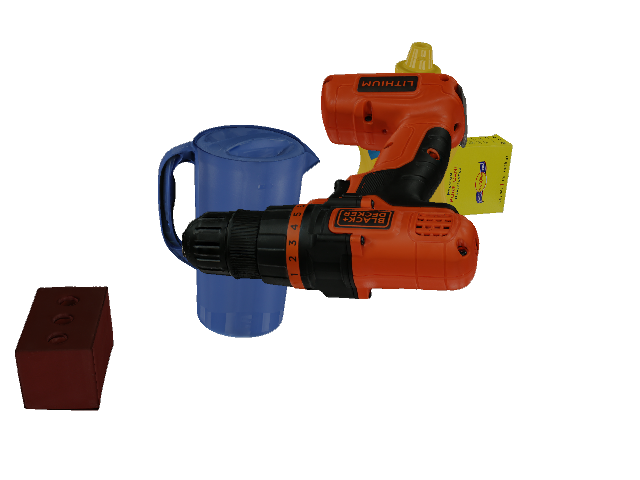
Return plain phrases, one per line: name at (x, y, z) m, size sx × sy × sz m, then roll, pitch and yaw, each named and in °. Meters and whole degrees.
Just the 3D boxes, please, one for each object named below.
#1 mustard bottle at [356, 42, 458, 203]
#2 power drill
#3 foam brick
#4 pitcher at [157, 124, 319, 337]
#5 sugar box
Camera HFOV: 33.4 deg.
mustard bottle at (0.079, -0.088, 0.978) m, size 0.096 × 0.192 × 0.058 m, roll 3°, pitch 29°, yaw -7°
power drill at (0.018, -0.038, 0.699) m, size 0.184 × 0.057 × 0.187 m, roll 4°, pitch 42°, yaw 14°
foam brick at (-0.177, 0.075, 0.746) m, size 0.053 × 0.051 × 0.078 m, roll 0°, pitch 31°, yaw -2°
pitcher at (-0.102, -0.010, 1.284) m, size 0.149 × 0.243 × 0.144 m, roll 19°, pitch 27°, yaw 29°
sugar box at (0.142, -0.076, 1.296) m, size 0.176 × 0.093 × 0.048 m, roll -7°, pitch 25°, yaw -22°
